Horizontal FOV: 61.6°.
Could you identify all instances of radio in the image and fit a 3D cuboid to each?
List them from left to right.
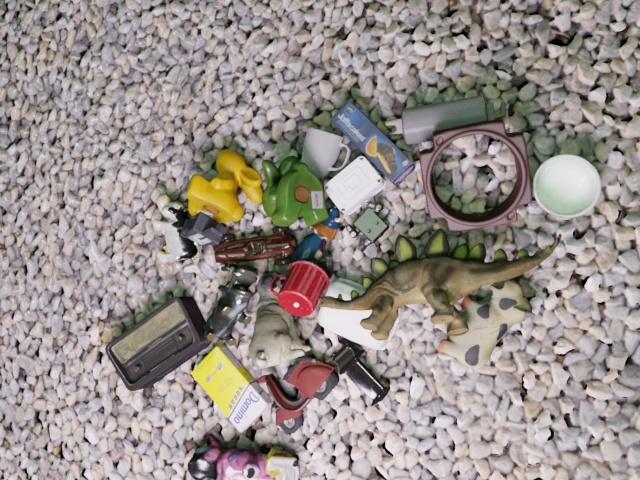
[{"bbox_3d":[-0.372,0.242,1.249,0.229,0.073,0.131,-35,76,11],"label":"radio"}]

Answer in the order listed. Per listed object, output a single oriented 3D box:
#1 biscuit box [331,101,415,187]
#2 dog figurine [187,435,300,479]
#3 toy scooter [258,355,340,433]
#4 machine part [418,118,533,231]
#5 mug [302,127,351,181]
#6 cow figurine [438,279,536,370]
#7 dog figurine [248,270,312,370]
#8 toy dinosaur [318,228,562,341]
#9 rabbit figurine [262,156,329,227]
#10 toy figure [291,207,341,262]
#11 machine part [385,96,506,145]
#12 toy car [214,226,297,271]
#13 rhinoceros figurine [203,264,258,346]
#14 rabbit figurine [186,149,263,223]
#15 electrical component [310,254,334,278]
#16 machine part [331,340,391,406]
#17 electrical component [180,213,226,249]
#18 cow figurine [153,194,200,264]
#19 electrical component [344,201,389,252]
[{"bbox_3d":[0.114,-0.208,1.158,0.063,0.059,0.203,-44,75,8],"label":"biscuit box"},{"bbox_3d":[-0.174,0.490,1.161,0.219,0.191,0.108,3,88,51],"label":"dog figurine"},{"bbox_3d":[-0.055,0.311,1.150,0.135,0.075,0.184,42,100,10],"label":"toy scooter"},{"bbox_3d":[0.302,-0.125,1.052,0.202,0.087,0.200,-9,103,14],"label":"machine part"},{"bbox_3d":[0.010,-0.182,1.181,0.110,0.081,0.107,22,103,15],"label":"mug"},{"bbox_3d":[0.333,0.162,1.049,0.127,0.085,0.195,31,91,22],"label":"cow figurine"},{"bbox_3d":[-0.109,0.164,1.135,0.121,0.172,0.190,-18,85,9],"label":"dog figurine"},{"bbox_3d":[0.224,0.079,1.030,0.472,0.105,0.198,-7,59,14],"label":"toy dinosaur"},{"bbox_3d":[-0.081,-0.098,1.156,0.170,0.121,0.159,-8,95,58],"label":"rabbit figurine"},{"bbox_3d":[-0.004,-0.005,1.176,0.064,0.058,0.154,37,91,10],"label":"toy figure"},{"bbox_3d":[0.257,-0.246,1.112,0.243,0.079,0.079,-6,83,14],"label":"machine part"},{"bbox_3d":[-0.151,0.021,1.219,0.202,0.053,0.089,-6,86,15],"label":"toy car"},{"bbox_3d":[-0.195,0.144,1.198,0.073,0.112,0.190,21,109,-25],"label":"rhinoceros figurine"},{"bbox_3d":[-0.208,-0.133,1.214,0.162,0.121,0.173,10,59,6],"label":"rabbit figurine"},{"bbox_3d":[-0.001,0.069,1.165,0.063,0.093,0.021,-13,48,-17],"label":"electrical component"},{"bbox_3d":[0.086,0.278,1.123,0.139,0.039,0.084,49,125,9],"label":"machine part"},{"bbox_3d":[-0.256,-0.023,1.207,0.119,0.074,0.048,-21,45,50],"label":"electrical component"},{"bbox_3d":[-0.337,-0.031,1.268,0.098,0.068,0.167,-8,86,10],"label":"cow figurine"},{"bbox_3d":[0.101,-0.035,1.153,0.102,0.045,0.078,-40,74,9],"label":"electrical component"}]
